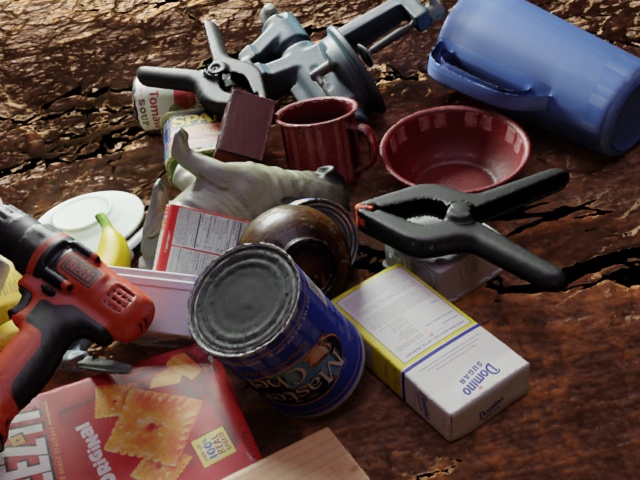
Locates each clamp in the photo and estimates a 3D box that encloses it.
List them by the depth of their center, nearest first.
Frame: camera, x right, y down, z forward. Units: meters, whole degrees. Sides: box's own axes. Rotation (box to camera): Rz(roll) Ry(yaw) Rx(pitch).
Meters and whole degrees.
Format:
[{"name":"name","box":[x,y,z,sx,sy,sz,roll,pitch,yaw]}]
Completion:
[{"name":"clamp","box":[0.141,-0.023,1.022,0.210,0.036,0.164,8,42,16]},{"name":"clamp","box":[-0.130,-0.184,1.236,0.120,0.039,0.172,-37,54,-12]}]

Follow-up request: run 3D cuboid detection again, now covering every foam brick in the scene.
[{"name":"foam brick","box":[-0.083,-0.114,1.157,0.051,0.053,0.078,15,67,-8]}]

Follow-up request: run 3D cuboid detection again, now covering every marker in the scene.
[{"name":"marker","box":[-0.178,-0.013,1.148,0.020,0.020,0.121,19,46,27]}]

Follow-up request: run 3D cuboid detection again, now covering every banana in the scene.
[{"name":"banana","box":[-0.235,0.052,1.013,0.070,0.037,0.197,20,46,15]}]

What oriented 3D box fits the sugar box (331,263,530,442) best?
[{"name":"sugar box","box":[0.094,0.097,0.959,0.093,0.048,0.176,-28,48,-23]}]

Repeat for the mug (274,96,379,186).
[{"name":"mug","box":[0.012,-0.103,1.164,0.117,0.081,0.093,6,29,30]}]

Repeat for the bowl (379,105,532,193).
[{"name":"bowl","box":[0.146,-0.079,1.152,0.162,0.055,0.162,-4,40,3]}]

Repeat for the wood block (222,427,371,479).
[{"name":"wood block","box":[-0.058,0.235,0.780,0.205,0.091,0.090,-24,43,-19]}]

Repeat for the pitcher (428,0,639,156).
[{"name":"pitcher","box":[0.252,-0.187,1.214,0.243,0.144,0.149,34,89,35]}]

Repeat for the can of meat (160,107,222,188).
[{"name":"can of meat","box":[-0.130,-0.107,1.225,0.102,0.057,0.084,-9,42,-3]}]

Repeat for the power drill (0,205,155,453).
[{"name":"power drill","box":[-0.259,0.069,0.882,0.185,0.057,0.187,31,63,19]}]

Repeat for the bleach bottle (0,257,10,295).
[{"name":"bleach bottle","box":[-0.352,0.127,0.930,0.103,0.068,0.250,-14,54,47]}]

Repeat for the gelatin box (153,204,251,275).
[{"name":"gelatin box","box":[-0.110,0.010,1.019,0.089,0.073,0.030,13,-4,-19]}]

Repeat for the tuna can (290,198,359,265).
[{"name":"tuna can","box":[-0.007,0.001,1.054,0.086,0.086,0.034,-21,11,-17]}]

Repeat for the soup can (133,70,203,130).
[{"name":"soup can","box":[-0.170,-0.170,1.296,0.102,0.068,0.068,-4,40,4]}]

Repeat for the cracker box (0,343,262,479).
[{"name":"cracker box","box":[-0.162,0.182,0.872,0.213,0.072,0.164,-17,40,-11]}]

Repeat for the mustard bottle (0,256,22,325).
[{"name":"mustard bottle","box":[-0.339,0.063,1.048,0.191,0.058,0.096,-20,54,-16]}]

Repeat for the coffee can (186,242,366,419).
[{"name":"coffee can","box":[-0.034,0.079,0.900,0.103,0.140,0.103,-13,57,20]}]

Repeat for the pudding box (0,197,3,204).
[{"name":"pudding box","box":[-0.369,0.006,1.136,0.090,0.039,0.114,-21,42,-16]}]

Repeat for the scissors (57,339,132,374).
[{"name":"scissors","box":[-0.209,0.100,0.962,0.202,0.016,0.096,-8,19,38]}]
